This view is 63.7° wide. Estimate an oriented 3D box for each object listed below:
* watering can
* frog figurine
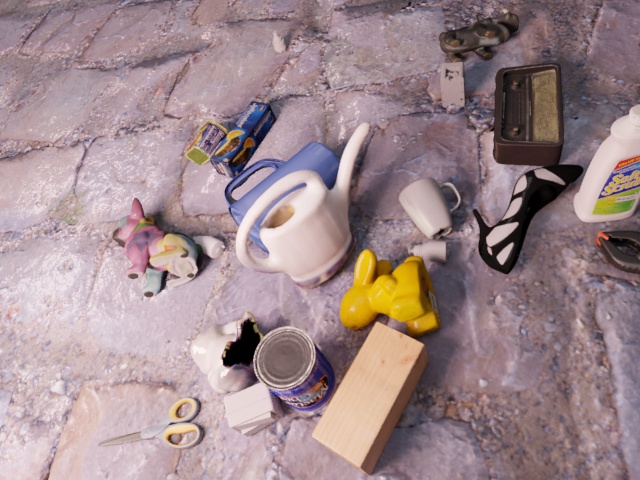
[{"bbox_3d":[0.003,-0.049,0.977,0.350,0.220,0.105,-41,38,-11],"label":"watering can"},{"bbox_3d":[-0.169,0.213,0.940,0.157,0.121,0.141,-31,42,41],"label":"frog figurine"}]
